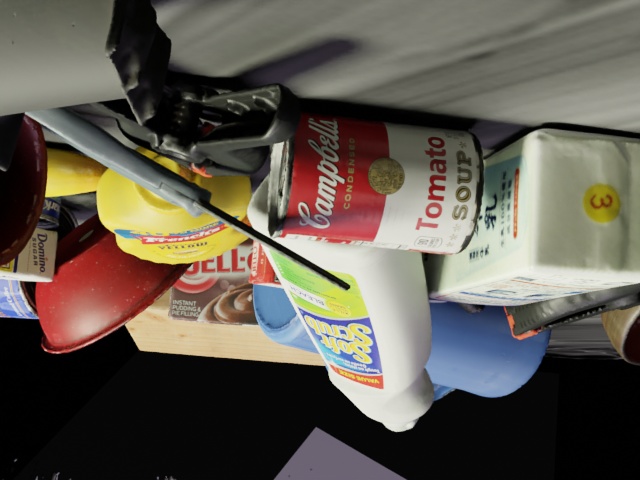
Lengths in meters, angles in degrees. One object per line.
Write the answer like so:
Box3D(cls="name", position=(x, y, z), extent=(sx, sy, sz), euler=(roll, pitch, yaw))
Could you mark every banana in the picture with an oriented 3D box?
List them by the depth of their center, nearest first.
Box3D(cls="banana", position=(-0.237, -0.047, 0.710), extent=(0.198, 0.037, 0.069), euler=(2, -175, 25))

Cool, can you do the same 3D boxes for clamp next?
Box3D(cls="clamp", position=(-0.074, -0.061, 0.510), extent=(0.120, 0.039, 0.171), euler=(23, 171, -4))
Box3D(cls="clamp", position=(0.199, 0.025, 0.701), extent=(0.210, 0.036, 0.164), euler=(-25, 164, 39))

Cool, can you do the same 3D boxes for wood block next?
Box3D(cls="wood block", position=(-0.079, 0.059, 1.043), extent=(0.206, 0.090, 0.090), euler=(3, 146, 11))

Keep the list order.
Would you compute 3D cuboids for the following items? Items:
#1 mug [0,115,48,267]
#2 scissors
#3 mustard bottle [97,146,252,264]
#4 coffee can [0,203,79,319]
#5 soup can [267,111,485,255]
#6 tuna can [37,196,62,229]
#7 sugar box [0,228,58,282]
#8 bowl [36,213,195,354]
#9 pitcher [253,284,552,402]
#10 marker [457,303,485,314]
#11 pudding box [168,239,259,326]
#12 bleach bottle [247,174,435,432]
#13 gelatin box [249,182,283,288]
Box3D(cls="mug", position=(-0.208, -0.044, 0.574), extent=(0.081, 0.093, 0.117), euler=(8, 141, 13))
Box3D(cls="scissors", position=(-0.080, -0.031, 0.529), extent=(0.202, 0.016, 0.096), euler=(28, 177, 33))
Box3D(cls="mustard bottle", position=(-0.091, -0.025, 0.682), extent=(0.096, 0.058, 0.192), euler=(-5, 171, -4))
Box3D(cls="coffee can", position=(-0.292, 0.016, 0.926), extent=(0.140, 0.103, 0.102), euler=(2, 171, 18))
Box3D(cls="soup can", position=(0.027, -0.029, 0.559), extent=(0.102, 0.068, 0.068), euler=(6, 172, -9))
Box3D(cls="tuna can", position=(-0.239, -0.032, 0.806), extent=(0.086, 0.034, 0.086), euler=(5, 172, 1))
Box3D(cls="sugar box", position=(-0.281, -0.001, 0.758), extent=(0.093, 0.048, 0.176), euler=(2, 175, 28))
Box3D(cls="bowl", position=(-0.172, 0.018, 0.857), extent=(0.162, 0.162, 0.055), euler=(-6, 124, 52))
Box3D(cls="pitcher", position=(0.064, 0.061, 0.909), extent=(0.242, 0.149, 0.145), euler=(14, 169, -32))
Box3D(cls="marker", position=(0.083, 0.019, 0.834), extent=(0.121, 0.020, 0.020), euler=(38, 160, -17))
Box3D(cls="pudding box", position=(-0.074, 0.031, 0.944), extent=(0.113, 0.090, 0.039), euler=(5, 173, -5))
Box3D(cls="bleach bottle", position=(0.035, 0.055, 0.709), extent=(0.103, 0.068, 0.250), euler=(18, 148, 32))
Box3D(cls="gelatin box", position=(-0.005, 0.001, 0.760), extent=(0.089, 0.073, 0.030), euler=(10, 172, -35))
